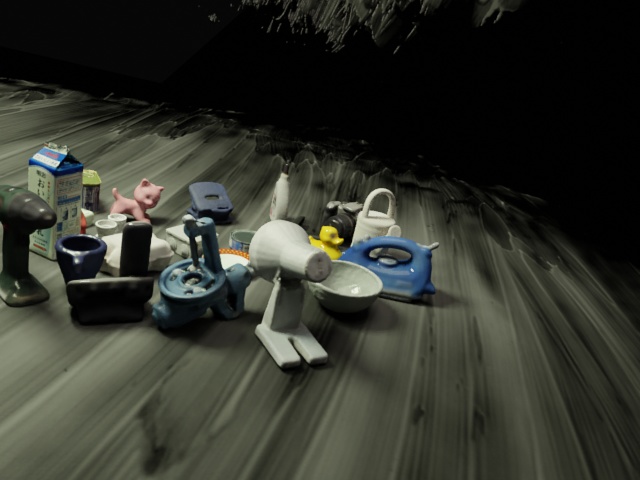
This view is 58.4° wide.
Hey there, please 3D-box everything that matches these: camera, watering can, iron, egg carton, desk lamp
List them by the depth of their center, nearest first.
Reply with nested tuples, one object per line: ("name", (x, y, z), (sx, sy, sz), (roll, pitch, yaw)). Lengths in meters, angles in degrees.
("desk lamp", (-0.050, 0.089, 1.052), (0.118, 0.213, 0.202), (-2, 27, -32))
("egg carton", (-0.391, 0.030, 1.203), (0.107, 0.069, 0.151), (26, 26, 31))
("iron", (0.151, 0.049, 1.348), (0.258, 0.141, 0.118), (11, 22, -3))
("watering can", (0.150, -0.037, 1.482), (0.172, 0.194, 0.101), (29, 27, 35))
("camera", (0.060, -0.056, 1.602), (0.142, 0.101, 0.137), (26, 26, 29))

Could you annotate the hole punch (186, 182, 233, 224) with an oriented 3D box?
("hole punch", (-0.291, -0.099, 1.533), (0.109, 0.091, 0.100), (-6, 28, -37))

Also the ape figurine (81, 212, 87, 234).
("ape figurine", (-0.553, -0.047, 1.272), (0.077, 0.092, 0.076), (18, 23, 13))

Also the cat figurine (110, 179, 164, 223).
("cat figurine", (-0.452, -0.101, 1.420), (0.128, 0.118, 0.067), (2, 24, -23))

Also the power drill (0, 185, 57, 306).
("power drill", (-0.526, 0.004, 1.011), (0.228, 0.208, 0.076), (29, 28, 35))

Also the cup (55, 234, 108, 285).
("cup", (-0.453, 0.053, 1.083), (0.092, 0.095, 0.117), (4, 24, -20))

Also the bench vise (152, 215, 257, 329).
("bench vise", (-0.210, 0.046, 1.062), (0.121, 0.220, 0.208), (23, 24, 24))

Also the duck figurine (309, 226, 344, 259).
("duck figurine", (0.013, 0.005, 1.452), (0.104, 0.086, 0.078), (20, 24, 18))

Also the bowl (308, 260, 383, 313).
("bowl", (0.048, 0.110, 1.235), (0.167, 0.075, 0.167), (11, 22, -4))

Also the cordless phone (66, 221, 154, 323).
("cordless phone", (-0.369, 0.048, 1.019), (0.148, 0.185, 0.093), (-3, 27, -32))

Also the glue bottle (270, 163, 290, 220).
("glue bottle", (-0.107, -0.130, 1.597), (0.037, 0.173, 0.078), (2, 24, -22))
